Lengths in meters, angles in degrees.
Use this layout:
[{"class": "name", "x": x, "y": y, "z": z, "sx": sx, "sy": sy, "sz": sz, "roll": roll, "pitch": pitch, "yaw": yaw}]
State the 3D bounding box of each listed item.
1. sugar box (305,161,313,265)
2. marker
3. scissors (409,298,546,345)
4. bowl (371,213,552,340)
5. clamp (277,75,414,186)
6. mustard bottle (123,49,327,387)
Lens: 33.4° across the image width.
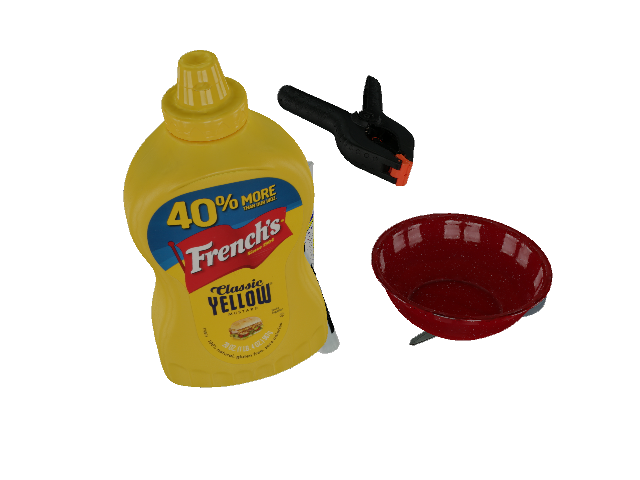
[{"class": "sugar box", "x": -0.035, "y": 0.004, "z": 1.227, "sx": 0.048, "sy": 0.176, "sz": 0.093, "roll": 1, "pitch": 17, "yaw": 10}, {"class": "marker", "x": -0.010, "y": 0.035, "z": 0.816, "sx": 0.020, "sy": 0.121, "sz": 0.020, "roll": -13, "pitch": 30, "yaw": 8}, {"class": "scissors", "x": 0.155, "y": 0.064, "z": 1.152, "sx": 0.201, "sy": 0.016, "sz": 0.096, "roll": -9, "pitch": 40, "yaw": -29}, {"class": "bowl", "x": 0.124, "y": 0.041, "z": 0.965, "sx": 0.162, "sy": 0.055, "sz": 0.162, "roll": 2, "pitch": 35, "yaw": -2}, {"class": "clamp", "x": 0.032, "y": -0.114, "z": 1.076, "sx": 0.120, "sy": 0.039, "sz": 0.171, "roll": -10, "pitch": 40, "yaw": -18}, {"class": "mustard bottle", "x": -0.050, "y": -0.010, "z": 0.551, "sx": 0.096, "sy": 0.192, "sz": 0.058, "roll": -12, "pitch": 40, "yaw": -8}]
